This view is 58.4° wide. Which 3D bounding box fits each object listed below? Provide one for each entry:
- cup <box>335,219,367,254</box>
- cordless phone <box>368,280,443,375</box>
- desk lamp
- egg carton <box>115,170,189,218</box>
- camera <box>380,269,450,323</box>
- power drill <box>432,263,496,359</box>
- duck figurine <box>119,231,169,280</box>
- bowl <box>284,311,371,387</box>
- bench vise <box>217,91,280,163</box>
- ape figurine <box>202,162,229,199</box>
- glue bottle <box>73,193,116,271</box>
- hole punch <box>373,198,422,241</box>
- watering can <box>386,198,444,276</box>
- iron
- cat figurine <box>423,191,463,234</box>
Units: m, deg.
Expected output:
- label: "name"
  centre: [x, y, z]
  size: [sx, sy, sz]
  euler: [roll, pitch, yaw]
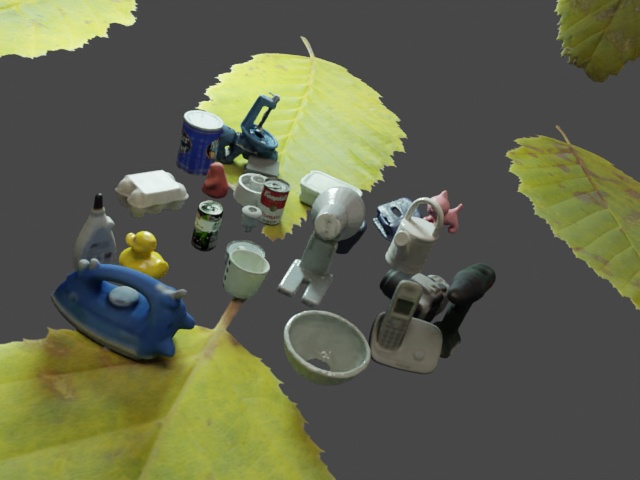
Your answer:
- label: "cup"
  centre: [0.053, -0.022, 1.418]
  size: [0.092, 0.095, 0.117]
  euler: [-2, 39, -30]
- label: "cordless phone"
  centre: [0.184, 0.169, 1.126]
  size: [0.148, 0.185, 0.094]
  euler: [14, 33, -9]
- label: "desk lamp"
  centre: [0.011, 0.004, 1.248]
  size: [0.118, 0.213, 0.203]
  euler: [23, 33, 5]
- label: "egg carton"
  centre: [-0.389, -0.108, 1.330]
  size: [0.107, 0.069, 0.151]
  euler: [40, 38, 28]
- label: "camera"
  centre: [0.216, 0.114, 1.302]
  size: [0.136, 0.101, 0.143]
  euler: [38, 37, 26]
- label: "power drill"
  centre: [0.289, 0.142, 1.200]
  size: [0.075, 0.208, 0.230]
  euler: [33, 35, 20]
- label: "duck figurine"
  centre: [-0.347, 0.025, 1.142]
  size: [0.104, 0.086, 0.078]
  euler: [27, 33, 11]
- label: "bowl"
  centre: [0.005, 0.214, 1.066]
  size: [0.167, 0.075, 0.167]
  euler: [14, 33, -9]
- label: "bench vise"
  centre: [-0.197, -0.307, 1.586]
  size: [0.208, 0.220, 0.121]
  euler: [-4, 40, -33]
- label: "ape figurine"
  centre: [-0.264, -0.155, 1.446]
  size: [0.076, 0.092, 0.078]
  euler: [31, 34, 17]
- label: "glue bottle"
  centre: [-0.421, -0.014, 1.080]
  size: [0.078, 0.173, 0.037]
  euler: [-17, 48, -43]
- label: "hole punch"
  centre: [0.211, -0.059, 1.560]
  size: [0.101, 0.091, 0.108]
  euler: [1, 37, -27]
- label: "watering can"
  centre: [0.239, -0.012, 1.412]
  size: [0.101, 0.194, 0.173]
  euler: [23, 33, 6]
- label: "iron"
  centre: [-0.345, 0.098, 0.987]
  size: [0.258, 0.141, 0.119]
  euler: [22, 33, 3]
- label: "cat figurine"
  centre: [0.355, -0.085, 1.651]
  size: [0.128, 0.118, 0.067]
  euler: [3, 36, -25]
